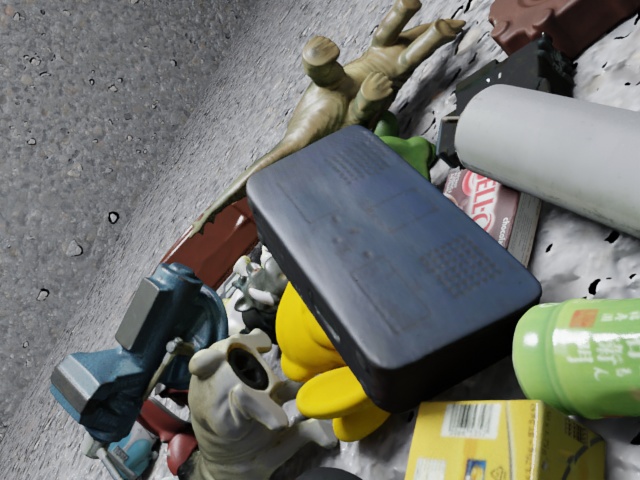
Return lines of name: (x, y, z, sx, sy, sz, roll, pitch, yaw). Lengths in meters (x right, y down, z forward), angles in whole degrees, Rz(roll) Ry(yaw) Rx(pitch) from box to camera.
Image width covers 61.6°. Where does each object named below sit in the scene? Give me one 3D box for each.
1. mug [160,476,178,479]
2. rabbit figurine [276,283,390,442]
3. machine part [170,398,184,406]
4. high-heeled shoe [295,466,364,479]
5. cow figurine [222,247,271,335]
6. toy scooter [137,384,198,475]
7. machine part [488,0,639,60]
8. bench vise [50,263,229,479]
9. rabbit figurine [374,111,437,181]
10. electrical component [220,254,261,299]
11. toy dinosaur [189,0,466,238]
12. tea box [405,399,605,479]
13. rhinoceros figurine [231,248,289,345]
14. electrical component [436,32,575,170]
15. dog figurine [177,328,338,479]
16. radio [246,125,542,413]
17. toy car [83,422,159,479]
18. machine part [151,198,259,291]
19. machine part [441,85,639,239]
mug: (-0.174, 0.330, 0.613, 0.109, 0.081, 0.107, -64, 15, -3)
rabbit figurine: (0.038, 0.088, 0.471, 0.173, 0.121, 0.162, 10, 60, 43)
machine part: (-0.192, 0.200, 0.839, 0.139, 0.039, 0.084, -46, 32, 17)
high-heeled shoe: (-0.017, 0.302, 0.399, 0.145, 0.086, 0.249, -7, 67, 20)
cow figurine: (-0.077, 0.068, 0.737, 0.167, 0.098, 0.068, -53, -15, 1)
toy scooter: (-0.187, 0.207, 0.705, 0.075, 0.135, 0.184, -40, 28, 35)
machine part: (0.257, -0.262, 0.557, 0.179, 0.056, 0.179, -41, 28, 28)
bench vise: (-0.161, 0.143, 0.607, 0.129, 0.240, 0.223, 13, 83, 33)
rabbit figurine: (0.056, -0.074, 0.631, 0.159, 0.121, 0.170, -54, 10, -3)
electrical component: (-0.123, 0.088, 0.832, 0.119, 0.047, 0.075, -51, 24, 12)
toy dinosaur: (0.024, -0.163, 0.680, 0.471, 0.105, 0.198, -37, -10, -23)
tea box: (0.095, 0.182, 0.302, 0.098, 0.068, 0.169, -21, 43, 52)
rhinoceros figurine: (-0.046, 0.065, 0.612, 0.190, 0.112, 0.073, 123, 168, -64)
electrical component: (0.178, -0.122, 0.531, 0.134, 0.058, 0.115, -29, 34, 44)
dog figurine: (-0.103, 0.195, 0.534, 0.190, 0.172, 0.121, -43, 20, 15)
radio: (0.043, 0.011, 0.424, 0.131, 0.073, 0.230, -27, 50, -15)
toy car: (-0.302, 0.307, 0.852, 0.103, 0.109, 0.162, -41, 7, -22)
machine part: (-0.164, 0.019, 0.821, 0.201, 0.087, 0.201, -48, 3, -8)
machine part: (0.182, -0.060, 0.383, 0.079, 0.079, 0.243, -56, 38, 2)
